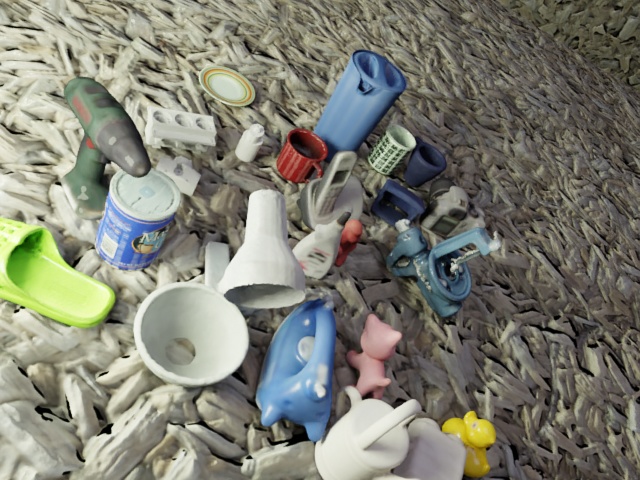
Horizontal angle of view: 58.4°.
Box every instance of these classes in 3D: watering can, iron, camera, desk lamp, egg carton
[{"bbox_3d":[0.083,0.287,0.818,0.173,0.194,0.101,43,43,7],"label":"watering can"},{"bbox_3d":[-0.012,0.169,0.897,0.119,0.141,0.258,22,45,-15],"label":"iron"},{"bbox_3d":[0.317,-0.084,1.356,0.143,0.100,0.137,19,46,-18],"label":"camera"},{"bbox_3d":[-0.107,0.036,0.896,0.118,0.213,0.203,10,49,-26],"label":"desk lamp"},{"bbox_3d":[0.171,0.360,0.905,0.107,0.069,0.150,34,43,-3],"label":"egg carton"}]

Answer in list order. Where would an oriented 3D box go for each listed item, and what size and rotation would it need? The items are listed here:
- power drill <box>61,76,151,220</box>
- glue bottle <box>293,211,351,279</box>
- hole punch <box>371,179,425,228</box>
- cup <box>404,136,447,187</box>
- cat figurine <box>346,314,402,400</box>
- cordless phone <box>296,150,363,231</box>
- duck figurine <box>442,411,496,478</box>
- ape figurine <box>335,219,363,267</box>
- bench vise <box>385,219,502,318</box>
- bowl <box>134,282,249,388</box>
[{"bbox_3d":[-0.339,-0.130,0.892,0.076,0.208,0.229,-16,64,-40],"label":"power drill"},{"bbox_3d":[0.009,0.004,1.029,0.078,0.173,0.037,20,45,-17],"label":"glue bottle"},{"bbox_3d":[0.181,-0.091,1.281,0.109,0.091,0.101,33,43,-4],"label":"hole punch"},{"bbox_3d":[0.240,-0.185,1.397,0.092,0.095,0.117,-9,59,-38],"label":"cup"},{"bbox_3d":[0.096,0.196,0.961,0.067,0.117,0.127,16,47,-21],"label":"cat figurine"},{"bbox_3d":[0.047,-0.105,1.138,0.148,0.185,0.094,-14,62,-40],"label":"cordless phone"},{"bbox_3d":[0.263,0.341,0.968,0.078,0.086,0.104,-1,55,-34],"label":"duck figurine"},{"bbox_3d":[0.052,-0.005,1.123,0.078,0.092,0.076,-7,58,-37],"label":"ape figurine"},{"bbox_3d":[0.235,0.031,1.117,0.207,0.219,0.122,35,43,-2],"label":"bench vise"},{"bbox_3d":[-0.194,0.149,0.844,0.168,0.074,0.167,18,46,-19],"label":"bowl"}]
